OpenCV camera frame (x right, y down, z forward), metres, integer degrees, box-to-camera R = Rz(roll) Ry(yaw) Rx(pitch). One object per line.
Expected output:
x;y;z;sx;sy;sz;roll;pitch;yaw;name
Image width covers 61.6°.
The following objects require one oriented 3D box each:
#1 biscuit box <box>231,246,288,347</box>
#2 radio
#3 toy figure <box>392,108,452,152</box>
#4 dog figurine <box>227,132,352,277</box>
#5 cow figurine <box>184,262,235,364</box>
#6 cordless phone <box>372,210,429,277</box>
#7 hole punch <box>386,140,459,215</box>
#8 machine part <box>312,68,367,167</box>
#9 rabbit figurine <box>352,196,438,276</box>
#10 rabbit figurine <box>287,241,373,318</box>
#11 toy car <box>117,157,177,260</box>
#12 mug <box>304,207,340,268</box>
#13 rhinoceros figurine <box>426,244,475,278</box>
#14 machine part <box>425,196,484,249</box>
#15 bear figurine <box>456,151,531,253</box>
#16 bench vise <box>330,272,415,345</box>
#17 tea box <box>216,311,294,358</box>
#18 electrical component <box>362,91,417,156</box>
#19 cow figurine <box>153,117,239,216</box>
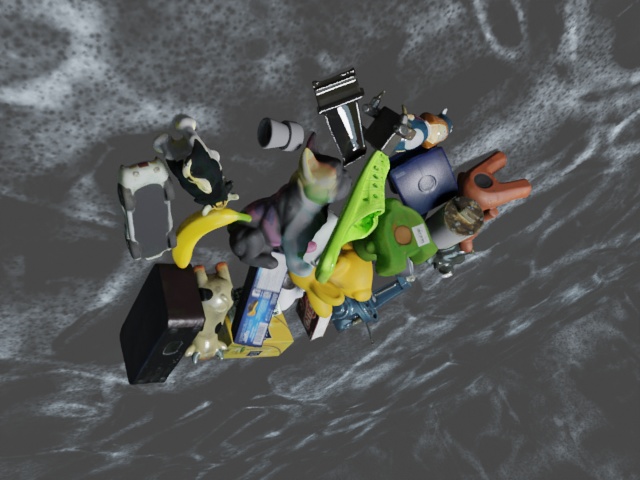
-0.114;0.102;1.016;0.059;0.063;0.202;14;107;-21;biscuit box
-0.293;0.158;0.982;0.073;0.131;0.229;4;136;-37;radio
0.167;-0.182;0.908;0.154;0.058;0.064;-13;161;-25;toy figure
-0.051;-0.064;0.869;0.192;0.108;0.219;12;119;6;dog figurine
-0.216;0.150;1.032;0.085;0.127;0.194;0;136;-32;cow figurine
0.183;-0.015;1.136;0.146;0.089;0.184;70;45;-84;cordless phone
0.187;-0.114;0.993;0.142;0.092;0.115;-26;144;5;hole punch
0.038;-0.179;0.801;0.084;0.039;0.138;-24;122;-13;machine part
0.104;-0.007;1.001;0.121;0.159;0.170;-31;-175;-26;rabbit figurine
0.013;0.075;1.097;0.173;0.162;0.122;9;148;-19;rabbit figurine
-0.257;-0.039;0.803;0.073;0.056;0.201;-19;149;-25;toy car
-0.002;-0.003;1.000;0.107;0.110;0.080;-45;137;4;mug
0.307;0.027;1.293;0.112;0.073;0.190;-30;148;1;rhinoceros figurine
0.254;-0.031;1.043;0.079;0.079;0.243;-25;173;-4;machine part
0.337;-0.071;1.134;0.132;0.120;0.195;-24;150;-12;bear figurine
0.125;0.144;1.286;0.241;0.129;0.223;-31;150;14;bench vise
-0.153;0.200;1.178;0.169;0.098;0.068;8;135;-45;tea box
0.100;-0.179;0.830;0.078;0.102;0.045;-47;140;12;electrical component
-0.163;-0.086;0.764;0.068;0.098;0.167;-33;149;-2;cow figurine
